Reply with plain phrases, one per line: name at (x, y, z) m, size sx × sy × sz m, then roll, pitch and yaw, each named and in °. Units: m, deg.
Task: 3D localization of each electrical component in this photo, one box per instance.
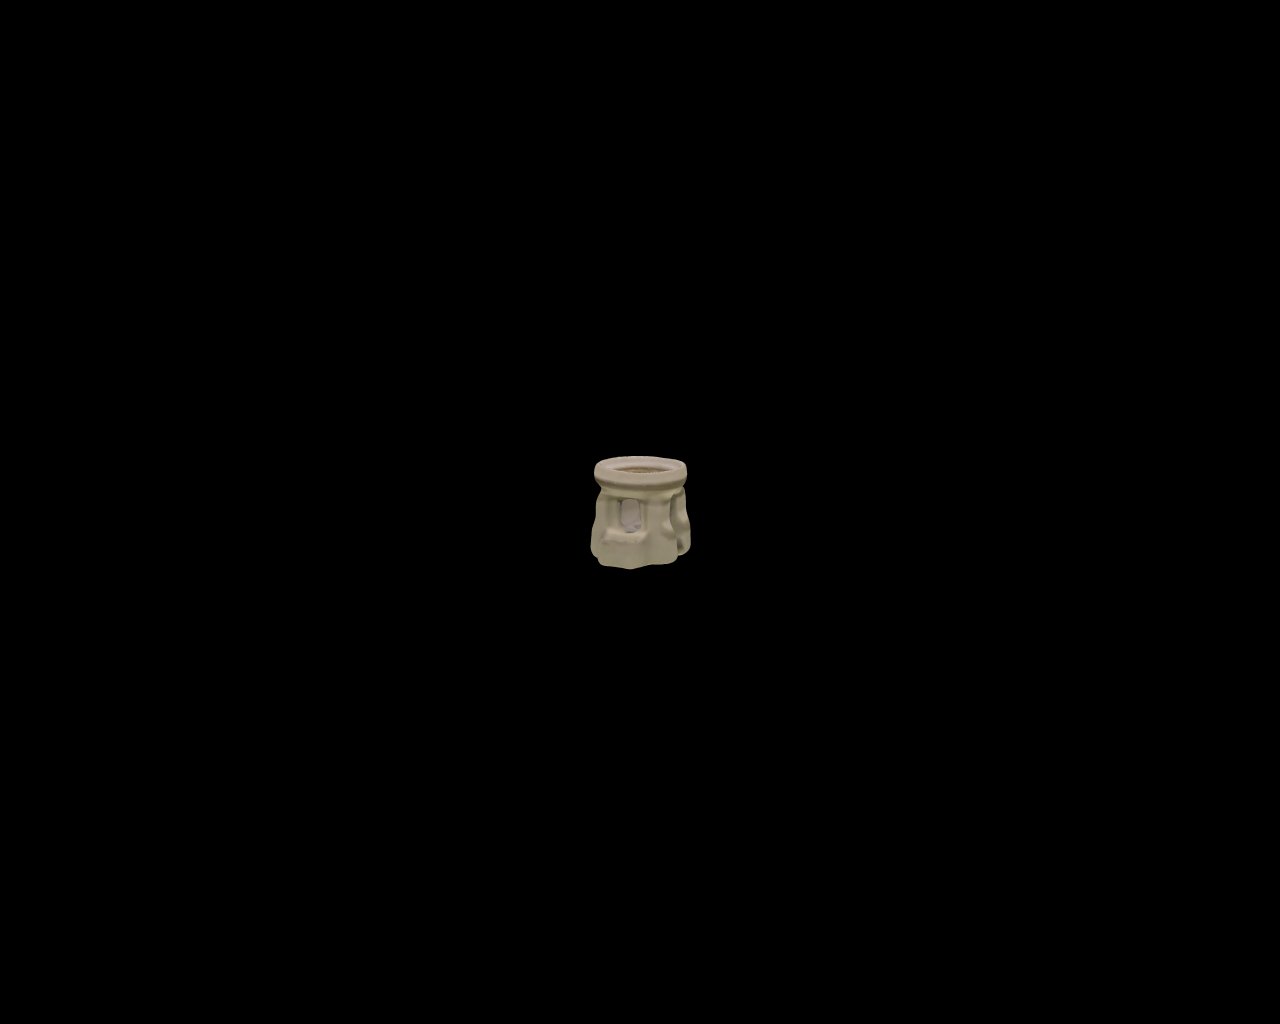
electrical component at (0.001, -0.003, 0.650) m, size 0.058 × 0.057 × 0.078 m, roll 6°, pitch 15°, yaw 23°
